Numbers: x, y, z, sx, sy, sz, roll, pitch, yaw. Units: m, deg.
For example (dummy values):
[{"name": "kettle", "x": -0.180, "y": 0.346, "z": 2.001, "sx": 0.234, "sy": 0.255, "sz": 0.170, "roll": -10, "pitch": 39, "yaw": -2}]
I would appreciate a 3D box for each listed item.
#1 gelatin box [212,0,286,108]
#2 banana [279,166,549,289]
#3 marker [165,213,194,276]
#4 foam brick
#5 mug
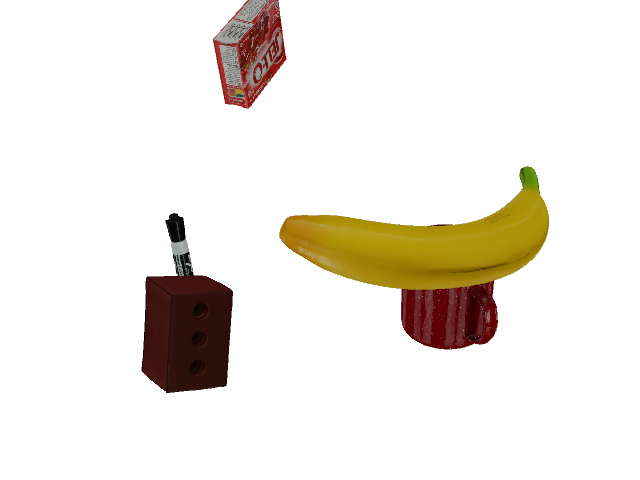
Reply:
[{"name": "gelatin box", "x": -0.065, "y": -0.182, "z": 1.019, "sx": 0.030, "sy": 0.073, "sz": 0.089, "roll": 13, "pitch": 46, "yaw": 21}, {"name": "banana", "x": 0.071, "y": 0.000, "z": 0.637, "sx": 0.197, "sy": 0.037, "sz": 0.070, "roll": -11, "pitch": 44, "yaw": -33}, {"name": "marker", "x": -0.144, "y": 0.029, "z": 1.125, "sx": 0.020, "sy": 0.121, "sz": 0.020, "roll": -8, "pitch": 19, "yaw": 3}, {"name": "foam brick", "x": -0.102, "y": 0.069, "z": 0.815, "sx": 0.052, "sy": 0.078, "sz": 0.051, "roll": -2, "pitch": 12, "yaw": -30}, {"name": "mug", "x": 0.120, "y": 0.049, "z": 0.950, "sx": 0.093, "sy": 0.081, "sz": 0.117, "roll": -17, "pitch": 35, "yaw": -25}]
